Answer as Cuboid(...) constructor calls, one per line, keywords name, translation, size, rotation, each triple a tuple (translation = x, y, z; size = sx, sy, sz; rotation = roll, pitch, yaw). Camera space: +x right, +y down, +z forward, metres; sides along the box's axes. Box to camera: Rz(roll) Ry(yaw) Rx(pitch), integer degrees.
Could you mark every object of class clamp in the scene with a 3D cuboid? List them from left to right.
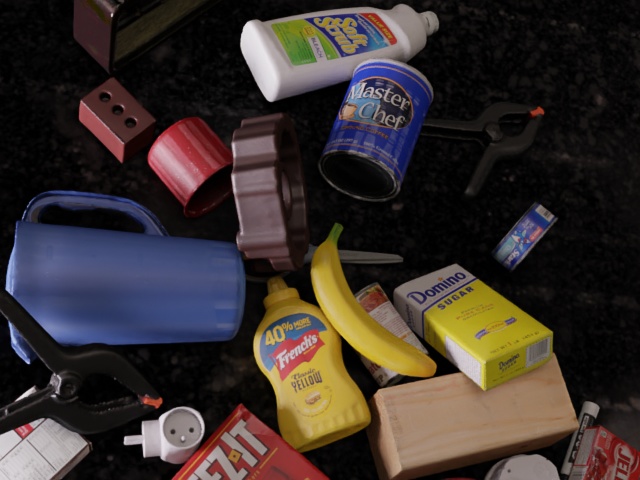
Cuboid(name="clamp", translation=(-0.256, 0.133, 1.057), size=(0.209, 0.036, 0.164), rotation=(7, 99, -27))
Cuboid(name="clamp", translation=(0.204, -0.133, 1.344), size=(0.171, 0.039, 0.120), rotation=(-35, 83, -26))

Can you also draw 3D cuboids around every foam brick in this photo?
Cuboid(name="foam brick", translation=(-0.236, -0.140, 1.245), size=(0.078, 0.051, 0.053), rotation=(44, 65, 9))

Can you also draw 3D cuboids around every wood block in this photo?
Cuboid(name="wood block", translation=(0.161, 0.195, 1.163), size=(0.205, 0.091, 0.090), rotation=(-9, 69, -16))

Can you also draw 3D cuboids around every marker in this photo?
Cuboid(name="marker", translation=(0.290, 0.240, 1.211), size=(0.020, 0.020, 0.121), rotation=(27, 65, 0))

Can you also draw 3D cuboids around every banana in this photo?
Cuboid(name="banana", translation=(0.045, 0.077, 1.147), size=(0.069, 0.037, 0.198), rotation=(-35, 79, 5))

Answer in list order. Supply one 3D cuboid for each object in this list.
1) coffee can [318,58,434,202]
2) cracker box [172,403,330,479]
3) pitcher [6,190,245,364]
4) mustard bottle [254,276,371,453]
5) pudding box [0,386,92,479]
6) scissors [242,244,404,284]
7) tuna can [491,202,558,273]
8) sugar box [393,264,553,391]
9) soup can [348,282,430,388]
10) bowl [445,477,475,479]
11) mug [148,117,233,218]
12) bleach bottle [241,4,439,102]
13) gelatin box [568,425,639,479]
Cuboid(name="coffee can", translation=(0.068, -0.132, 1.278), size=(0.103, 0.103, 0.140), rotation=(22, 65, -2))
Cuboid(name="cracker box", translation=(-0.056, 0.298, 1.084), size=(0.214, 0.072, 0.164), rotation=(40, 65, 7))
Cuboid(name="pitcher", translation=(-0.207, 0.041, 1.134), size=(0.242, 0.145, 0.149), rotation=(2, 112, -15))
Cuboid(name="mustard bottle", translation=(-0.020, 0.128, 1.167), size=(0.096, 0.058, 0.192), rotation=(-23, 69, 7))
Cuboid(name="pudding box", translation=(-0.303, 0.218, 1.085), size=(0.090, 0.039, 0.113), rotation=(44, 67, 7))
Cuboid(name="scissors", translation=(-0.008, 0.002, 1.252), size=(0.201, 0.016, 0.096), rotation=(-11, 70, -17))
Cuboid(name="tuna can", translation=(0.242, -0.003, 1.269), size=(0.034, 0.086, 0.086), rotation=(41, 65, 8))
Cuboid(name="sugar box", translation=(0.165, 0.091, 1.178), size=(0.093, 0.048, 0.176), rotation=(-20, 35, -23))
Cuboid(name="soup can", translation=(0.067, 0.108, 1.194), size=(0.068, 0.069, 0.102), rotation=(-31, 77, -22))
Cuboid(name="bowl", translation=(0.147, 0.330, 1.097), size=(0.162, 0.055, 0.162), rotation=(9, 59, -15))
Cuboid(name="mug", translation=(-0.136, -0.089, 1.232), size=(0.081, 0.093, 0.117), rotation=(48, 35, 15))
Cuboid(name="bleach bottle", translation=(0.034, -0.253, 1.347), size=(0.250, 0.068, 0.102), rotation=(-19, 72, -21))
Cuboid(name="gelatin box", translation=(0.318, 0.263, 1.190), size=(0.073, 0.030, 0.089), rotation=(34, 64, -18))
